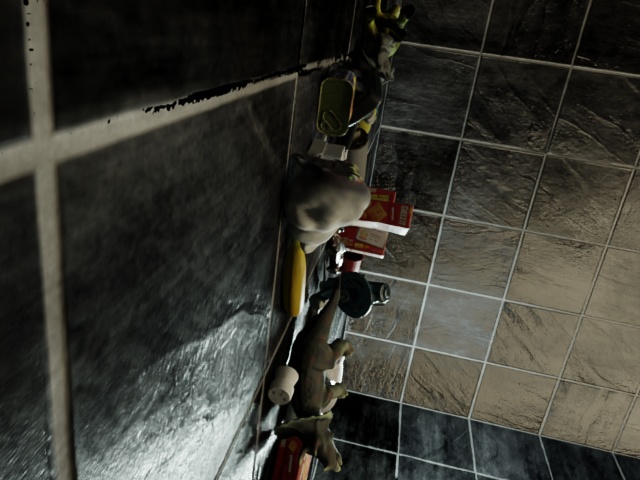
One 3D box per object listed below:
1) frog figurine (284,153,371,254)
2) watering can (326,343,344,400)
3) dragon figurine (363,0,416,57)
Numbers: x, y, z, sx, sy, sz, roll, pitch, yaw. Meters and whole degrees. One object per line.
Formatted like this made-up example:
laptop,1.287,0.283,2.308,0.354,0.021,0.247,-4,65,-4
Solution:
frog figurine,0.002,-0.040,0.786,0.138,0.124,0.157,-9,124,-48
watering can,0.007,0.441,1.570,0.348,0.104,0.224,-13,112,-81
dragon figurine,0.144,-0.488,1.343,0.238,0.122,0.417,106,7,-68
